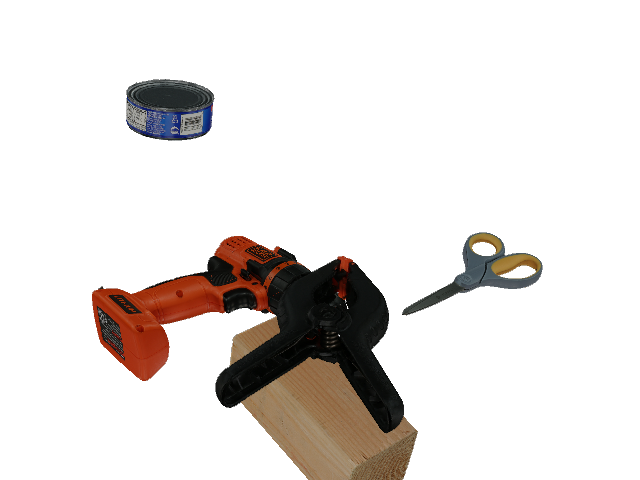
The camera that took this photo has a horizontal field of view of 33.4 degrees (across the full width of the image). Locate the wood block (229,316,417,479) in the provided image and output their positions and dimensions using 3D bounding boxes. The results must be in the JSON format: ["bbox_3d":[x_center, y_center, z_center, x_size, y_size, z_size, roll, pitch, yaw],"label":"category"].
[{"bbox_3d":[-0.002,0.180,1.148,0.090,0.090,0.206,-23,51,-32],"label":"wood block"}]

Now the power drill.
[{"bbox_3d":[-0.092,0.061,0.943,0.187,0.057,0.185,-18,25,-31],"label":"power drill"}]

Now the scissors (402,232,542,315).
[{"bbox_3d":[0.146,0.032,1.130,0.201,0.016,0.096,-9,41,-29],"label":"scissors"}]

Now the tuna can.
[{"bbox_3d":[-0.148,-0.129,1.051,0.086,0.034,0.086,5,27,-3],"label":"tuna can"}]

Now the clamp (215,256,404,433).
[{"bbox_3d":[0.013,0.069,0.730,0.120,0.039,0.171,18,37,11],"label":"clamp"}]
